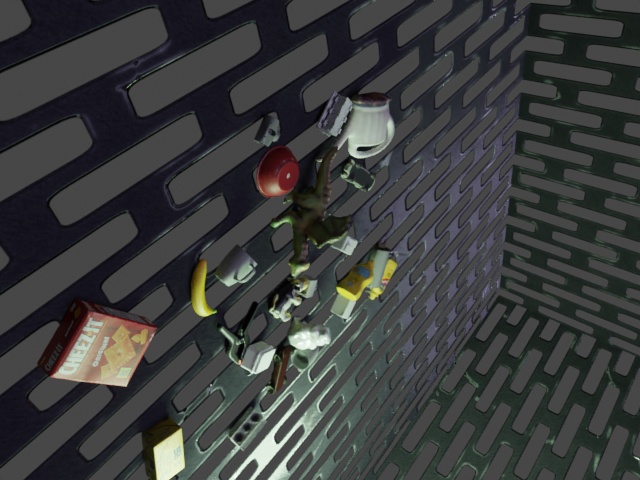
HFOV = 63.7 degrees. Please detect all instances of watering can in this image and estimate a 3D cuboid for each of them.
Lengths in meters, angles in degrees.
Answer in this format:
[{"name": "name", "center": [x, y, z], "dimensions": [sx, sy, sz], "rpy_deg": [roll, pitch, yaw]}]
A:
[{"name": "watering can", "center": [0.130, -0.373, 1.706], "dimensions": [0.351, 0.105, 0.220], "rpy_deg": [-19, 123, -37]}]

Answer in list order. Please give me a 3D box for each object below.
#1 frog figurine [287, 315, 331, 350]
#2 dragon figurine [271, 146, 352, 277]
[{"name": "frog figurine", "center": [-0.035, 0.348, 1.842], "dimensions": [0.124, 0.161, 0.134], "rpy_deg": [-46, 142, -24]}, {"name": "dragon figurine", "center": [0.005, -0.079, 1.560], "dimensions": [0.409, 0.246, 0.121], "rpy_deg": [-57, 144, 2]}]
